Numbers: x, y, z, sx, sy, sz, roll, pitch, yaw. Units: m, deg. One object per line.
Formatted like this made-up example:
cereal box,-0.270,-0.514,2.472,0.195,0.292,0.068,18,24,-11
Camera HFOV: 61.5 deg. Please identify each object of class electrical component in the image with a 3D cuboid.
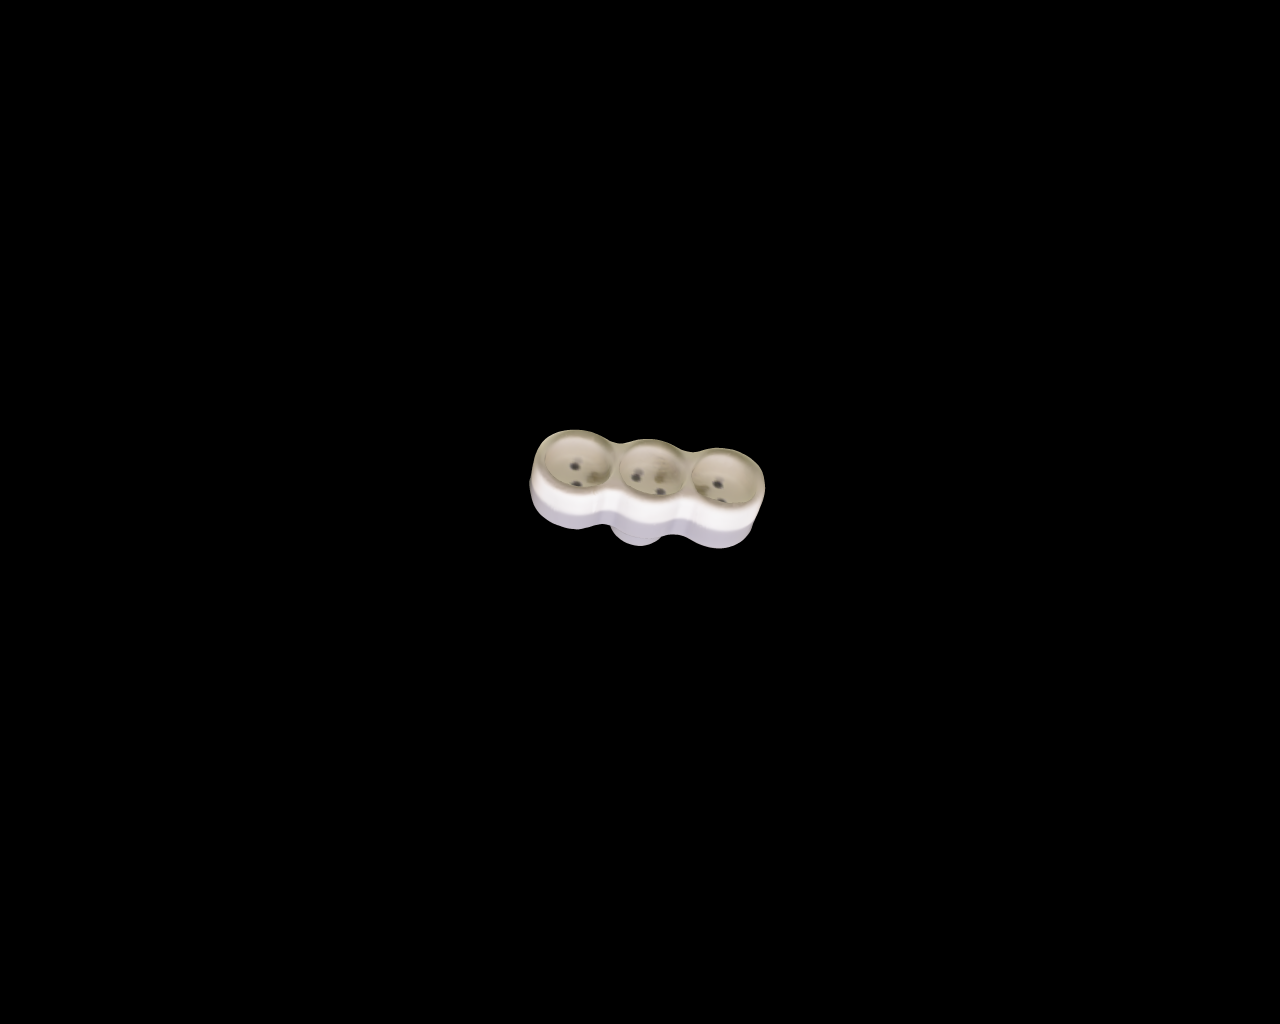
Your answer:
electrical component,0.001,-0.003,0.650,0.138,0.052,0.073,7,-39,-9
